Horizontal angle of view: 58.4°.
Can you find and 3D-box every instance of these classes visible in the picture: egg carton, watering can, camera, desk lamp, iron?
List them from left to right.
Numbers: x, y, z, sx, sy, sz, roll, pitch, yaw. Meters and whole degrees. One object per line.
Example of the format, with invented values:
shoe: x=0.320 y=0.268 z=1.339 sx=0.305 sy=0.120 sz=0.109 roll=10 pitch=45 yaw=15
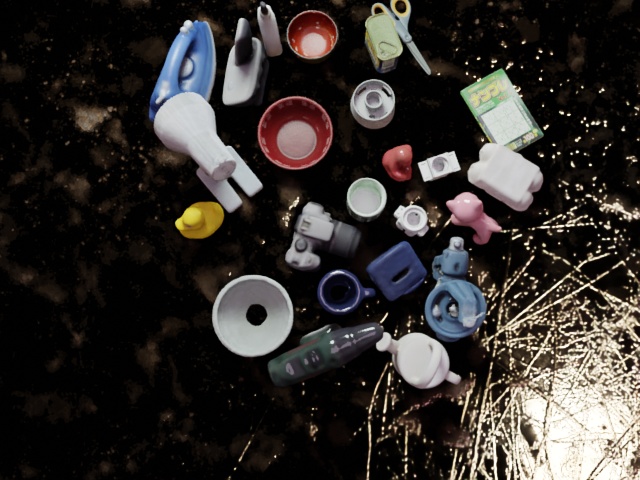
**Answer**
iron: x=-0.293 y=-0.374 z=1.217 sx=0.118 sy=0.141 sz=0.258 roll=14 pitch=85 yaw=2
desk lamp: x=-0.221 y=-0.176 z=1.161 sx=0.118 sy=0.213 sz=0.203 roll=-40 pitch=85 yaw=-3
camera: x=0.011 y=0.004 z=1.198 sx=0.136 sy=0.101 sz=0.143 roll=18 pitch=85 yaw=3
watering can: x=0.194 y=0.239 z=1.127 sx=0.173 sy=0.194 sz=0.101 roll=5 pitch=84 yaw=1
egg carton: x=0.396 y=-0.136 z=1.223 sx=0.150 sy=0.069 sz=0.107 roll=32 pitch=86 yaw=4

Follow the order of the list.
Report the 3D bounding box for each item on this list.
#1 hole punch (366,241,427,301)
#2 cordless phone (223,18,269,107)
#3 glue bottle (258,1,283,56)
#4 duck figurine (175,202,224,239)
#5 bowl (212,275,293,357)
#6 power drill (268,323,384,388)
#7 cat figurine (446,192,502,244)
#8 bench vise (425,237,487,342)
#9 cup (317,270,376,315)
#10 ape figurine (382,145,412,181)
hole punch: x=0.163 y=0.066 z=1.195 sx=0.108 sy=0.091 sz=0.101 roll=-37 pitch=85 yaw=-3
cordless phone: x=-0.165 y=-0.366 z=1.193 sx=0.094 sy=0.185 sz=0.148 roll=5 pitch=84 yaw=2
glue bottle: x=-0.110 y=-0.456 z=1.207 sx=0.037 sy=0.173 sz=0.078 roll=-16 pitch=84 yaw=0
duck figurine: x=-0.258 y=-0.046 z=1.213 sx=0.104 sy=0.086 sz=0.077 roll=-26 pitch=85 yaw=-2
bowl: x=-0.136 y=0.157 z=1.198 sx=0.167 sy=0.075 sz=0.167 roll=0 pitch=84 yaw=1
power drill: x=0.012 y=0.214 z=1.124 sx=0.229 sy=0.208 sz=0.075 roll=-25 pitch=84 yaw=-2
cat figurine: x=0.322 y=-0.052 z=1.192 sx=0.128 sy=0.118 sz=0.067 roll=37 pitch=86 yaw=4
bench vise: x=0.260 y=0.101 z=1.126 sx=0.121 sy=0.220 sz=0.207 roll=-15 pitch=84 yaw=0
cup: x=0.054 y=0.109 z=1.190 sx=0.117 sy=0.095 sz=0.092 roll=0 pitch=84 yaw=1
ape figurine: x=0.173 y=-0.170 z=1.217 sx=0.076 sy=0.092 sz=0.078 roll=32 pitch=86 yaw=4
